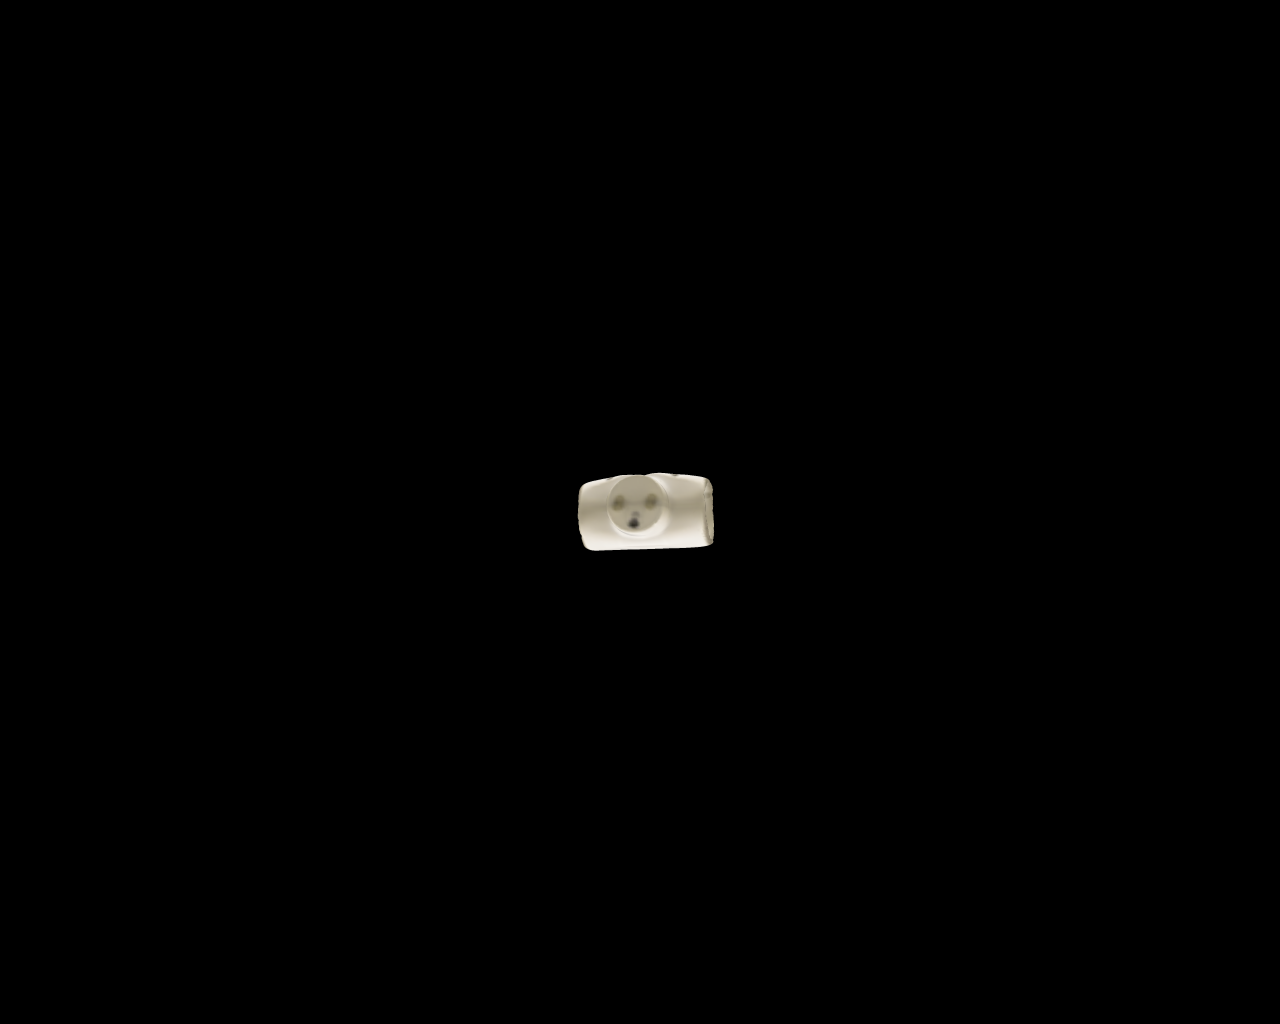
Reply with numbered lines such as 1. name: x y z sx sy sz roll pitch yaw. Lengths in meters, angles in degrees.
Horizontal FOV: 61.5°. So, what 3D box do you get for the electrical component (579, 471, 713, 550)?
1. electrical component: 0.001 -0.003 0.650 0.077 0.043 0.079 -2 -11 12
